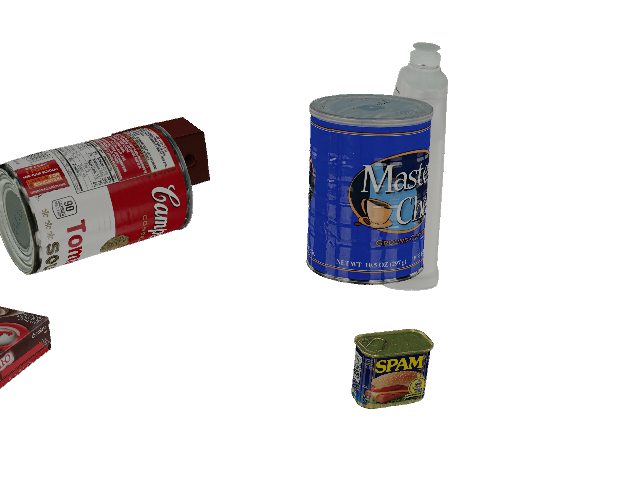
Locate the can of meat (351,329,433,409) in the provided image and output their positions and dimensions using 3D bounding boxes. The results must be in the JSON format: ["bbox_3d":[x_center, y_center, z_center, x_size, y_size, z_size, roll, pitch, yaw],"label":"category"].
[{"bbox_3d":[0.093,0.170,1.405,0.102,0.084,0.057,-4,25,-20],"label":"can of meat"}]

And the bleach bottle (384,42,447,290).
[{"bbox_3d":[0.099,-0.080,1.123,0.068,0.251,0.102,0,26,-8],"label":"bleach bottle"}]

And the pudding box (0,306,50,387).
[{"bbox_3d":[-0.312,0.092,0.949,0.114,0.039,0.090,8,24,20],"label":"pudding box"}]

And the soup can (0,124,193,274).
[{"bbox_3d":[-0.137,-0.026,0.640,0.102,0.068,0.069,-19,10,-31],"label":"soup can"}]

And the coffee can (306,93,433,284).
[{"bbox_3d":[0.040,-0.046,0.905,0.103,0.140,0.103,1,19,-1],"label":"coffee can"}]

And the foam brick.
[{"bbox_3d":[-0.154,-0.079,1.021,0.078,0.053,0.051,-18,31,-23],"label":"foam brick"}]
